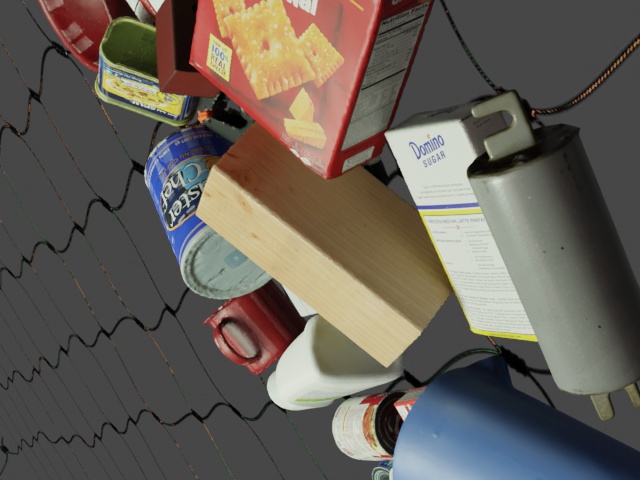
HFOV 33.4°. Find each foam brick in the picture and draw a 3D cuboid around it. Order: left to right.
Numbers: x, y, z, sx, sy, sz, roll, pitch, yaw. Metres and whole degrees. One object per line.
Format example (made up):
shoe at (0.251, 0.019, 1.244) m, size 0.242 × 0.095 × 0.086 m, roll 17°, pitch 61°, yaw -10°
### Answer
foam brick at (-0.111, -0.170, 0.929) m, size 0.051 × 0.052 × 0.078 m, roll 150°, pitch 117°, yaw -61°

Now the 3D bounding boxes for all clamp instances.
clamp at (-0.046, -0.117, 0.950) m, size 0.210 × 0.036 × 0.164 m, roll -13°, pitch 105°, yaw 59°

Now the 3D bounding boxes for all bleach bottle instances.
bleach bottle at (-0.004, 0.136, 1.092) m, size 0.251 × 0.102 × 0.068 m, roll 138°, pitch 132°, yaw -64°

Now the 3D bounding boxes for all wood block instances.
wood block at (0.010, -0.003, 0.871) m, size 0.206 × 0.090 × 0.090 m, roll 38°, pitch 151°, yaw 4°

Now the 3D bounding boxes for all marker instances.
marker at (0.033, -0.092, 0.866) m, size 0.020 × 0.020 × 0.121 m, roll 17°, pitch 134°, yaw 52°

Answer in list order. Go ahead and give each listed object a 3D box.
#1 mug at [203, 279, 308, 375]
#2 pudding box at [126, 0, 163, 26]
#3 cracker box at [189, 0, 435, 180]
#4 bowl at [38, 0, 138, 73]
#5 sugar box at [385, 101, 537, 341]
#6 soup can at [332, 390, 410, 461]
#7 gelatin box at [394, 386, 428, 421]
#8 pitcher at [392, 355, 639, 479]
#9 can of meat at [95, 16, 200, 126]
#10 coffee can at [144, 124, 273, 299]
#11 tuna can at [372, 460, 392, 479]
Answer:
mug at (-0.070, 0.095, 1.146) m, size 0.081 × 0.117 × 0.093 m, roll 50°, pitch 122°, yaw 2°
pudding box at (-0.148, -0.244, 0.978) m, size 0.090 × 0.039 × 0.114 m, roll 56°, pitch 151°, yaw 0°
cracker box at (-0.008, -0.172, 0.758) m, size 0.164 × 0.072 × 0.214 m, roll 43°, pitch 142°, yaw 22°
bowl at (-0.233, -0.253, 1.087) m, size 0.162 × 0.055 × 0.162 m, roll 40°, pitch 149°, yaw 30°
sugar box at (0.121, -0.013, 0.783) m, size 0.093 × 0.048 × 0.176 m, roll 0°, pitch 116°, yaw 58°
soup can at (0.062, 0.188, 1.074) m, size 0.068 × 0.068 × 0.102 m, roll 58°, pitch 154°, yaw -3°
gelatin box at (0.119, 0.171, 0.995) m, size 0.073 × 0.030 × 0.089 m, roll 58°, pitch 146°, yaw -4°
pitcher at (0.180, 0.208, 0.822) m, size 0.243 × 0.144 × 0.149 m, roll 21°, pitch 129°, yaw 43°
can of meat at (-0.159, -0.159, 1.008) m, size 0.102 × 0.057 × 0.084 m, roll 19°, pitch 162°, yaw -7°
coffee can at (-0.101, -0.028, 1.018) m, size 0.103 × 0.102 × 0.140 m, roll 87°, pitch 161°, yaw -46°
tuna can at (0.096, 0.268, 1.144) m, size 0.086 × 0.033 × 0.086 m, roll 40°, pitch 149°, yaw 30°
